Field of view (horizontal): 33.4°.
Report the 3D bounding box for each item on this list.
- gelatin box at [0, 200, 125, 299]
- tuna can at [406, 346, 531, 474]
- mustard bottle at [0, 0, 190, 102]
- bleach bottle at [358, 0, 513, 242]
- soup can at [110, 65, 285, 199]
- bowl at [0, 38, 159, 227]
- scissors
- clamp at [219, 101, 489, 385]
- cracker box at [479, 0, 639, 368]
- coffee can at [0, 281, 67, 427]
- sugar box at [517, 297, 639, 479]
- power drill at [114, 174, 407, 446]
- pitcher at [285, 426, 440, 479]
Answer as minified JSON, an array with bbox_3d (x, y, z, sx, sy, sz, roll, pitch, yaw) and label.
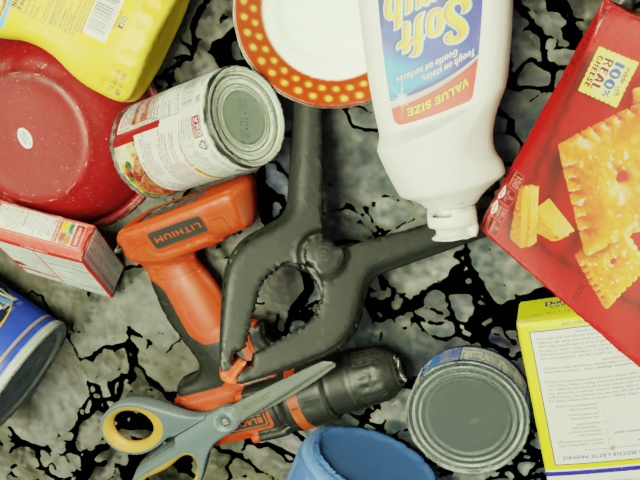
[{"bbox_3d":[-0.187,0.007,0.764,0.073,0.089,0.030,15,72,10],"label":"gelatin box"},{"bbox_3d":[0.105,0.118,0.750,0.086,0.033,0.086,4,108,13],"label":"tuna can"},{"bbox_3d":[-0.186,-0.173,0.697,0.191,0.058,0.096,28,100,2],"label":"mustard bottle"},{"bbox_3d":[0.077,-0.125,0.643,0.103,0.068,0.251,-5,99,13],"label":"bleach bottle"},{"bbox_3d":[-0.081,-0.070,0.700,0.102,0.068,0.068,-13,105,44],"label":"soup can"},{"bbox_3d":[-0.193,-0.077,0.754,0.162,0.055,0.162,4,108,14],"label":"bowl"},{"bbox_3d":[-0.084,0.117,0.752,0.096,0.016,0.202,42,118,-1],"label":"scissors"},{"bbox_3d":[-0.005,0.001,0.696,0.164,0.036,0.210,43,80,3],"label":"clamp"},{"bbox_3d":[0.209,-0.014,0.602,0.214,0.071,0.164,46,119,40],"label":"cracker box"},{"bbox_3d":[-0.277,0.066,0.795,0.140,0.102,0.103,34,112,2],"label":"coffee can"},{"bbox_3d":[0.195,0.123,0.723,0.093,0.048,0.176,-8,108,17],"label":"sugar box"},{"bbox_3d":[-0.048,0.053,0.756,0.185,0.057,0.187,-17,102,19],"label":"power drill"},{"bbox_3d":[-0.008,0.261,0.770,0.145,0.149,0.243,24,108,13],"label":"pitcher"}]
